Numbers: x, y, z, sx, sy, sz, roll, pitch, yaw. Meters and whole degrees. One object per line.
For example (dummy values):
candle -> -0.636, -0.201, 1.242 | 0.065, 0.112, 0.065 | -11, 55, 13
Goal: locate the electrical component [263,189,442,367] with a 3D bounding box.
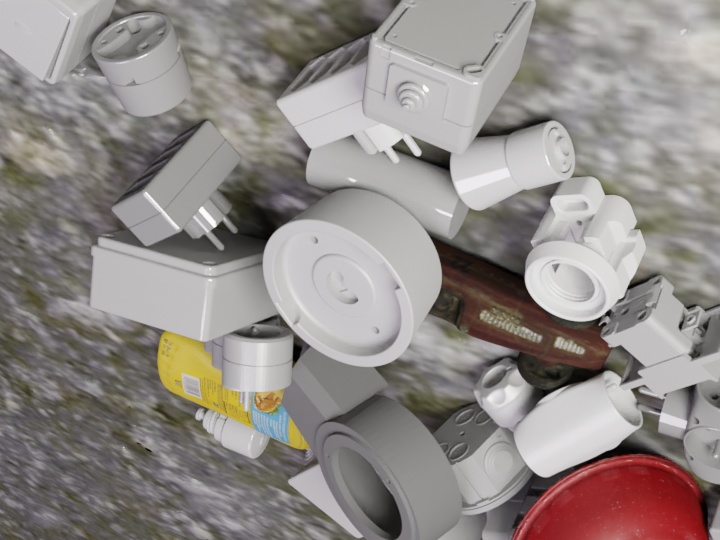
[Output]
electrical component -> 0.000, 0.000, 0.678 | 0.108, 0.060, 0.108 | 20, 132, 23

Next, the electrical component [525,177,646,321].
electrical component -> 0.133, -0.007, 0.642 | 0.058, 0.057, 0.078 | -1, 131, 38

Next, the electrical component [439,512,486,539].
electrical component -> 0.077, 0.239, 0.945 | 0.044, 0.077, 0.079 | 30, 143, 5

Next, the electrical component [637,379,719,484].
electrical component -> 0.220, 0.095, 0.701 | 0.079, 0.044, 0.077 | 16, 140, 24

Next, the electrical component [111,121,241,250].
electrical component -> -0.117, -0.048, 0.763 | 0.047, 0.083, 0.075 | -18, 120, 47

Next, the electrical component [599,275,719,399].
electrical component -> 0.187, 0.040, 0.663 | 0.064, 0.042, 0.081 | 39, 143, -15

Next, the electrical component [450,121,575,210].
electrical component -> 0.091, -0.063, 0.626 | 0.065, 0.044, 0.044 | -13, 123, 39

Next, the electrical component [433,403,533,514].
electrical component -> 0.092, 0.144, 0.826 | 0.080, 0.080, 0.051 | -17, 115, 47

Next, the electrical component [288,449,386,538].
electrical component -> -0.003, 0.190, 0.974 | 0.100, 0.048, 0.100 | 41, 143, -9

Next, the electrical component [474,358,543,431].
electrical component -> 0.116, 0.098, 0.785 | 0.043, 0.043, 0.062 | -17, 122, 47

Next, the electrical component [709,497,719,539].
electrical component -> 0.300, 0.192, 0.747 | 0.100, 0.048, 0.099 | -3, 130, 40

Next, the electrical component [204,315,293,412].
electrical component -> -0.089, 0.072, 0.837 | 0.138, 0.052, 0.073 | -144, 56, -69

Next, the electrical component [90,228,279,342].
electrical component -> -0.126, 0.005, 0.803 | 0.109, 0.109, 0.056 | 14, 106, 24

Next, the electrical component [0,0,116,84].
electrical component -> -0.202, -0.176, 0.702 | 0.062, 0.061, 0.096 | 38, 143, -5

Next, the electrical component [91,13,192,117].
electrical component -> -0.142, -0.135, 0.711 | 0.055, 0.055, 0.047 | 12, 142, 27

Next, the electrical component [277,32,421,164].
electrical component -> 0.008, -0.095, 0.645 | 0.083, 0.047, 0.075 | -13, 123, 45

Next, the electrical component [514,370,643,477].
electrical component -> 0.159, 0.107, 0.748 | 0.077, 0.079, 0.044 | -36, 62, 29

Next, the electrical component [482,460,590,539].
electrical component -> 0.162, 0.223, 0.851 | 0.062, 0.089, 0.150 | -5, 129, 41

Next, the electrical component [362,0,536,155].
electrical component -> 0.043, -0.106, 0.565 | 0.062, 0.096, 0.061 | 24, 142, 13

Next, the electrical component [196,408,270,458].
electrical component -> -0.121, 0.150, 1.026 | 0.078, 0.040, 0.040 | 18, 141, 21
